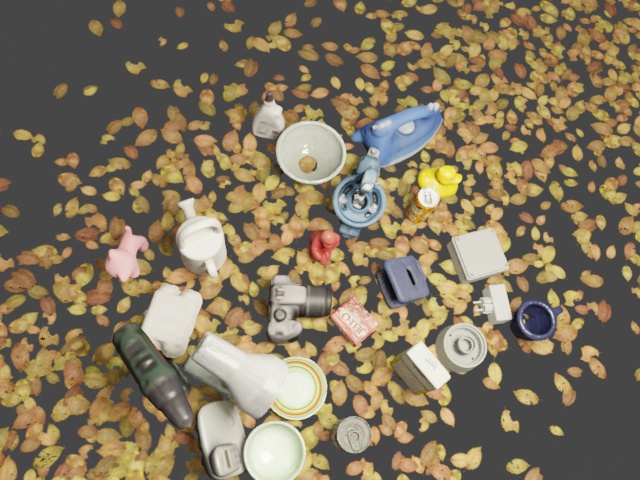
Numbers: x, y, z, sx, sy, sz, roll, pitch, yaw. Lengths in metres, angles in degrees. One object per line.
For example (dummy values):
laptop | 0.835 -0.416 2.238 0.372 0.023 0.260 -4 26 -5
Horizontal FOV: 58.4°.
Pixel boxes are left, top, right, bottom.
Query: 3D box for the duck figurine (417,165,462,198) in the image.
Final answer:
duck figurine | 0.294 -0.152 1.392 0.104 0.086 0.077 14 69 -2

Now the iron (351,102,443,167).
iron | 0.212 -0.282 1.398 0.259 0.141 0.118 -27 76 -15

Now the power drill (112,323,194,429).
power drill | -0.306 0.267 1.099 0.076 0.208 0.229 -37 79 -17

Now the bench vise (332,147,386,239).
bench vise | 0.090 -0.128 1.285 0.121 0.219 0.207 1 70 -7

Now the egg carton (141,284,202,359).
egg carton | -0.316 0.170 1.207 0.107 0.069 0.150 15 69 -2

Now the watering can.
watering can | -0.257 -0.005 1.210 0.172 0.194 0.101 44 71 9

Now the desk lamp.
desk lamp | -0.170 0.256 1.119 0.203 0.213 0.118 29 70 4

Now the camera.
camera | -0.043 0.146 1.234 0.137 0.101 0.143 3 70 -6

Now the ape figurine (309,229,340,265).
ape figurine | 0.012 0.005 1.296 0.078 0.092 0.076 -22 75 -14

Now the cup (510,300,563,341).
cup | 0.481 0.183 1.293 0.118 0.095 0.091 -21 74 -14

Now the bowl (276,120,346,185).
bowl | -0.024 -0.197 1.372 0.167 0.074 0.167 2 70 -7

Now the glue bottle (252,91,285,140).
glue bottle | -0.119 -0.295 1.342 0.078 0.173 0.037 12 69 -3

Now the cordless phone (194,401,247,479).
cordless phone | -0.189 0.379 1.087 0.094 0.185 0.147 -16 73 -12

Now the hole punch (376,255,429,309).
hole punch | 0.191 0.088 1.291 0.101 0.091 0.108 -18 74 -13

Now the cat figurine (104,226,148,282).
cat figurine | -0.417 0.032 1.216 0.067 0.117 0.128 9 70 -4
